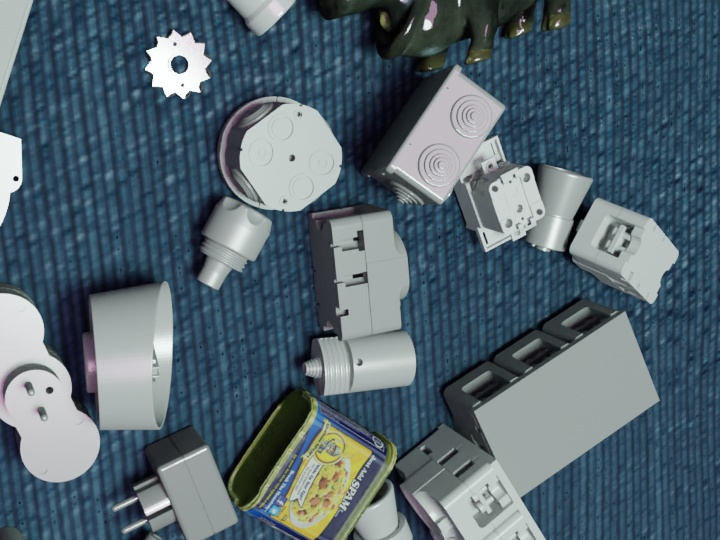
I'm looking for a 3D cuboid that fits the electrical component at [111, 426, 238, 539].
[{"bbox_3d":[-0.138,0.161,0.768,0.077,0.047,0.065,-24,109,-17],"label":"electrical component"}]

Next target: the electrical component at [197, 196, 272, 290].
[{"bbox_3d":[-0.092,-0.017,0.754,0.043,0.043,0.062,29,89,-25],"label":"electrical component"}]

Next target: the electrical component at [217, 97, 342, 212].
[{"bbox_3d":[-0.056,-0.080,0.752,0.080,0.051,0.080,-5,102,-22],"label":"electrical component"}]

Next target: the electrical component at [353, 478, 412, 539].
[{"bbox_3d":[0.013,0.197,0.840,0.045,0.045,0.055,-26,110,-16],"label":"electrical component"}]

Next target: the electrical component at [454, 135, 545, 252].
[{"bbox_3d":[0.106,-0.056,0.819,0.042,0.064,0.081,-28,110,-16],"label":"electrical component"}]

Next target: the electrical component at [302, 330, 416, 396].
[{"bbox_3d":[-0.004,0.070,0.809,0.081,0.043,0.043,-4,102,-22],"label":"electrical component"}]

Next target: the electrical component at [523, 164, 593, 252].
[{"bbox_3d":[0.154,-0.047,0.854,0.044,0.044,0.065,11,101,-24],"label":"electrical component"}]

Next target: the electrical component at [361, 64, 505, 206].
[{"bbox_3d":[0.052,-0.093,0.771,0.048,0.100,0.099,34,86,-12],"label":"electrical component"}]

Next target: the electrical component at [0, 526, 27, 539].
[{"bbox_3d":[-0.235,0.245,0.738,0.078,0.057,0.113,-37,112,-12],"label":"electrical component"}]

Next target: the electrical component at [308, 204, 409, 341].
[{"bbox_3d":[0.000,0.000,0.792,0.056,0.050,0.089,-10,104,-21],"label":"electrical component"}]

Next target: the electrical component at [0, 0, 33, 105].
[{"bbox_3d":[-0.257,-0.151,0.634,0.109,0.056,0.108,19,70,-25],"label":"electrical component"}]

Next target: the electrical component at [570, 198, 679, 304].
[{"bbox_3d":[0.209,-0.016,0.863,0.089,0.056,0.050,31,87,-55],"label":"electrical component"}]

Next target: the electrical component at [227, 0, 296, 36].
[{"bbox_3d":[-0.072,-0.189,0.731,0.046,0.040,0.040,44,82,-18],"label":"electrical component"}]

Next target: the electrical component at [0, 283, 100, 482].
[{"bbox_3d":[-0.215,0.078,0.704,0.052,0.074,0.138,-27,109,-16],"label":"electrical component"}]

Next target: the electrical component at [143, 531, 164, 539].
[{"bbox_3d":[-0.163,0.218,0.771,0.043,0.043,0.062,38,83,-24],"label":"electrical component"}]

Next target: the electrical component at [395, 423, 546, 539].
[{"bbox_3d":[0.096,0.208,0.853,0.062,0.089,0.150,-37,112,-12],"label":"electrical component"}]

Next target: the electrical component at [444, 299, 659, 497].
[{"bbox_3d":[0.153,0.101,0.871,0.150,0.062,0.089,-31,111,-15],"label":"electrical component"}]

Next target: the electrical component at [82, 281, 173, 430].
[{"bbox_3d":[-0.151,0.058,0.717,0.064,0.099,0.099,-4,102,-16],"label":"electrical component"}]
